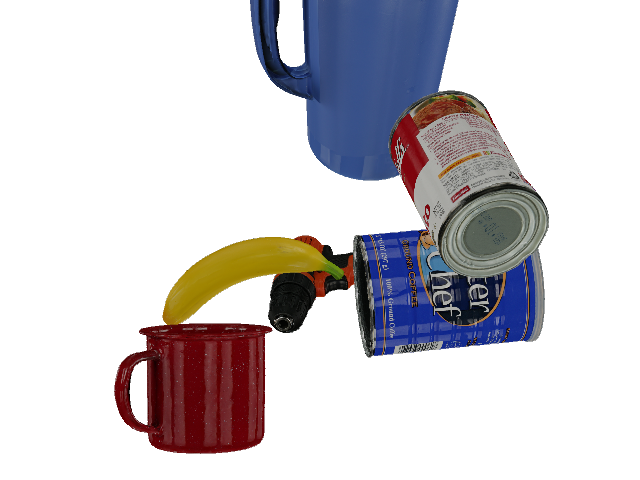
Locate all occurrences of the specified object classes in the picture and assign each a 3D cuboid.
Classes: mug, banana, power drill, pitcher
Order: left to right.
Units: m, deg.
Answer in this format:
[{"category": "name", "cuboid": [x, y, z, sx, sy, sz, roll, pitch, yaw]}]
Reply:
[{"category": "mug", "cuboid": [-0.089, 0.102, 0.739, 0.117, 0.081, 0.093, 0, 0, -43]}, {"category": "banana", "cuboid": [-0.080, 0.036, 1.042, 0.198, 0.069, 0.037, -15, 21, 20]}, {"category": "power drill", "cuboid": [0.038, 0.048, 1.222, 0.188, 0.057, 0.184, 0, 28, 8]}, {"category": "pitcher", "cuboid": [0.035, -0.165, 0.877, 0.149, 0.144, 0.243, 20, -40, 14]}]

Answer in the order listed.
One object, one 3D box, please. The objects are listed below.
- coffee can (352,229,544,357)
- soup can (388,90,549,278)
[{"category": "coffee can", "cuboid": [0.103, 0.039, 0.885, 0.140, 0.103, 0.103, -5, 0, -4]}, {"category": "soup can", "cuboid": [0.088, -0.034, 0.640, 0.068, 0.069, 0.102, 0, 39, -17]}]
